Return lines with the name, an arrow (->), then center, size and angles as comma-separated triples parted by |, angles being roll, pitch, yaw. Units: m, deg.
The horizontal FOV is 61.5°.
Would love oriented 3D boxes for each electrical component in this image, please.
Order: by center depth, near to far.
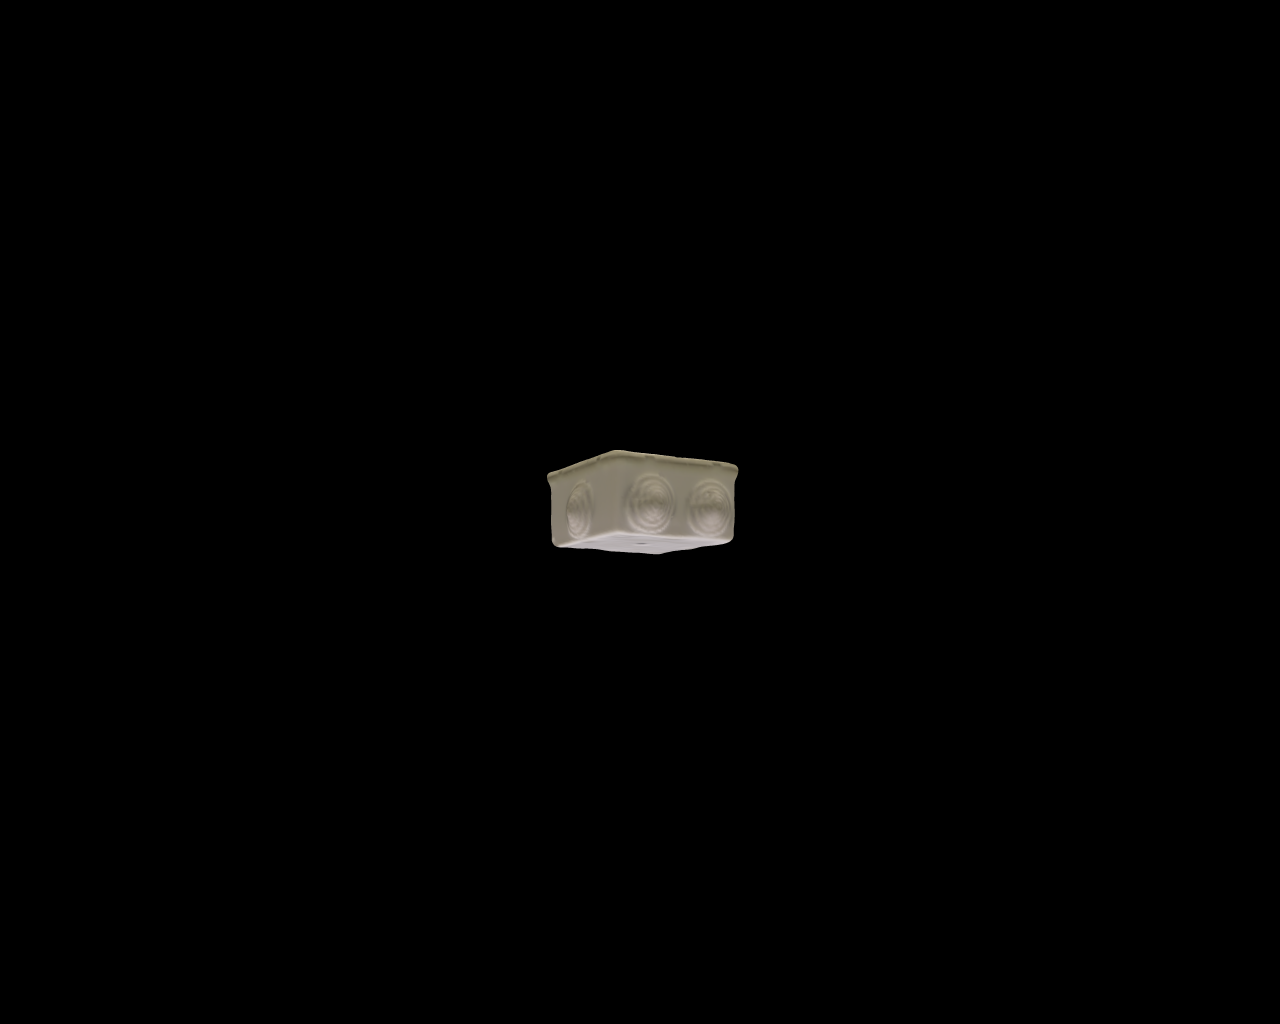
electrical component -> 0.001, -0.003, 0.650 | 0.100, 0.048, 0.099 | 5, -10, -32
